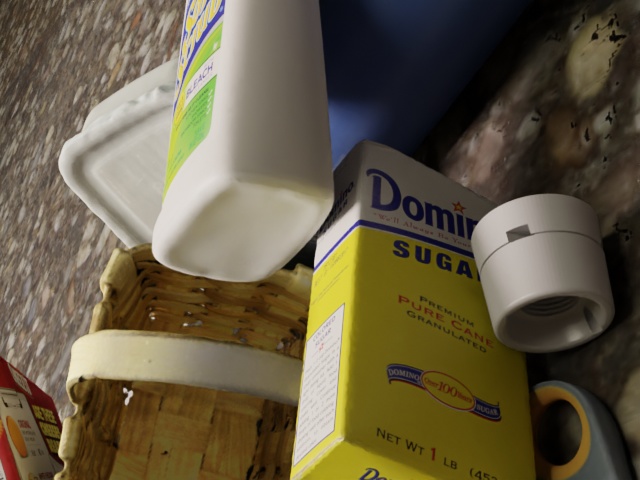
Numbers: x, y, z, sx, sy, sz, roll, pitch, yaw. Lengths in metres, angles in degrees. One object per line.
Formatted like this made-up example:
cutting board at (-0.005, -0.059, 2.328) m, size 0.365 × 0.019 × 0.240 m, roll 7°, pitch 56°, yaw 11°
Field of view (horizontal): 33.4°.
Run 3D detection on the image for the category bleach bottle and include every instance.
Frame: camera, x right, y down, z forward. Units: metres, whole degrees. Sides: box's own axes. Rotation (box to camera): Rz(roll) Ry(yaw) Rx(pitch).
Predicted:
bleach bottle at (-0.039, -0.112, 0.546) m, size 0.103 × 0.068 × 0.251 m, roll -45°, pitch 40°, yaw 51°

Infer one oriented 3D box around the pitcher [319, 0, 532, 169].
pitcher at (0.058, -0.151, 0.591) m, size 0.243 × 0.149 × 0.145 m, roll -56°, pitch 43°, yaw 31°

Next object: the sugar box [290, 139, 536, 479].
sugar box at (0.043, 0.039, 0.465) m, size 0.048 × 0.093 × 0.176 m, roll -47°, pitch 25°, yaw 41°

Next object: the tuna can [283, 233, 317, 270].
tuna can at (-0.004, 0.001, 0.623) m, size 0.086 × 0.086 × 0.033 m, roll -27°, pitch 46°, yaw 55°

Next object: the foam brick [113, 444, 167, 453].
foam brick at (-0.110, 0.165, 0.715) m, size 0.053 × 0.078 × 0.051 m, roll -35°, pitch 39°, yaw 50°

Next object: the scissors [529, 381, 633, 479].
scissors at (0.121, 0.093, 0.385) m, size 0.202 × 0.016 × 0.096 m, roll -22°, pitch 52°, yaw 57°

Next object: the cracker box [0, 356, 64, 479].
cracker box at (-0.172, 0.180, 0.607) m, size 0.164 × 0.072 × 0.214 m, roll 85°, pitch 161°, yaw -68°
